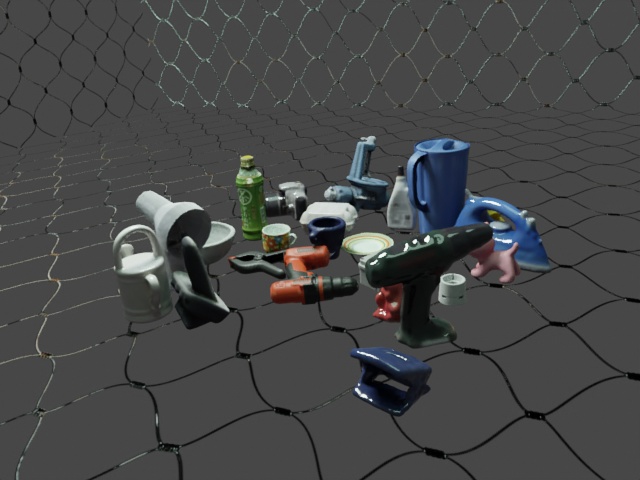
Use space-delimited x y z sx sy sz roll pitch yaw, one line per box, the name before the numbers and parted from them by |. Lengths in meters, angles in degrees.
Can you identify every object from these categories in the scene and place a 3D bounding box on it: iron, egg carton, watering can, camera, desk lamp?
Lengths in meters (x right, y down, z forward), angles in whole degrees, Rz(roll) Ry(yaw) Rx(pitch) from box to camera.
iron | 0.420 -0.028 1.312 0.119 0.141 0.257 -20 27 -32
egg carton | 0.026 -0.056 1.538 0.150 0.069 0.107 2 24 14
watering can | -0.370 0.061 1.167 0.172 0.194 0.101 10 27 30
camera | -0.107 -0.120 1.673 0.137 0.101 0.143 -8 23 -9
desk lamp | -0.334 0.003 1.274 0.202 0.214 0.118 16 30 39

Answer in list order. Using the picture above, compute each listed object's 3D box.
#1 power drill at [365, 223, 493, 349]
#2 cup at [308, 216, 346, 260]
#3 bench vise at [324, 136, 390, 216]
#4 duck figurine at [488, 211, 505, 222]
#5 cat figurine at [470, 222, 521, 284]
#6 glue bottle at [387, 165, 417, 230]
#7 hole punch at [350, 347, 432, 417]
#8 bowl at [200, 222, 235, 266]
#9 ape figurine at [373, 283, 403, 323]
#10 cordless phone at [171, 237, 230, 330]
power drill | 0.194 0.079 1.009 0.230 0.208 0.075 -9 23 -11
cup | 0.013 0.005 1.364 0.091 0.095 0.118 9 26 29
bench vise | 0.112 -0.171 1.602 0.121 0.220 0.208 14 29 36
duck figurine | 0.438 -0.065 1.470 0.077 0.086 0.104 -5 23 -1
cat figurine | 0.365 0.022 1.234 0.127 0.118 0.067 10 27 30
glue bottle | 0.215 -0.112 1.507 0.078 0.173 0.037 5 25 21
hole punch | 0.109 0.200 0.888 0.108 0.091 0.101 16 30 39
bowl | -0.288 0.018 1.409 0.167 0.075 0.167 -3 23 2
ape figurine | 0.138 0.111 1.093 0.076 0.092 0.078 -3 23 3
cordless phone | -0.249 0.068 1.141 0.094 0.185 0.147 -17 26 -27
